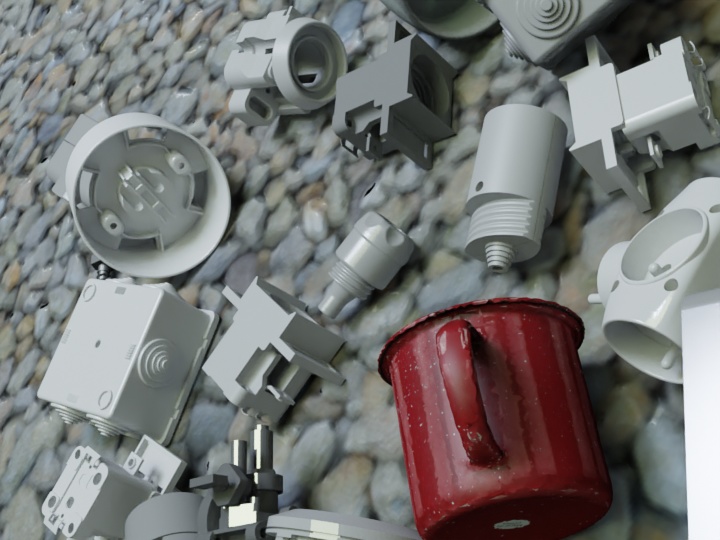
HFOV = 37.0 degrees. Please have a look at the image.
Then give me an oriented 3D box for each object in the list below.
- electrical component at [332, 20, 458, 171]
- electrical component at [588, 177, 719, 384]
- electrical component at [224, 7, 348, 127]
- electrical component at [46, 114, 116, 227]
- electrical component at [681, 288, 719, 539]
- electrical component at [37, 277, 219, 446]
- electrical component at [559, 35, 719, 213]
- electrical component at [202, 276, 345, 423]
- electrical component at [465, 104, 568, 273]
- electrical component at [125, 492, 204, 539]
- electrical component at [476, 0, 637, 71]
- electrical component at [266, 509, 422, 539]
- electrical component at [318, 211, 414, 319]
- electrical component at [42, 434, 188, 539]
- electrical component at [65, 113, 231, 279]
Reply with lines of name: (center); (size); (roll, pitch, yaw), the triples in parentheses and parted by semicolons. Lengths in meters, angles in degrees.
electrical component: (0.019, -0.098, 0.627); (0.064, 0.042, 0.081); (-17, 54, 35)
electrical component: (0.129, 0.004, 0.461); (0.077, 0.044, 0.079); (-54, 21, -19)
electrical component: (-0.045, -0.132, 0.694); (0.057, 0.058, 0.078); (5, 68, 46)
electrical component: (-0.181, -0.066, 0.774); (0.095, 0.054, 0.059); (29, 85, 47)
electrical component: (0.158, 0.063, 0.378); (0.057, 0.078, 0.113); (-16, 55, 38)
electrical component: (-0.147, 0.054, 0.672); (0.100, 0.048, 0.099); (6, 69, 43)
electrical component: (0.134, -0.075, 0.511); (0.064, 0.042, 0.081); (-21, 53, 29)
electrical component: (-0.051, 0.046, 0.599); (0.063, 0.042, 0.081); (-54, 42, 3)
electrical component: (0.076, -0.037, 0.537); (0.043, 0.043, 0.081); (-5, 62, 39)
electrical component: (-0.097, 0.150, 0.565); (0.055, 0.055, 0.047); (-38, 41, 17)
electrical component: (0.110, -0.145, 0.540); (0.100, 0.100, 0.048); (-39, 87, 16)
electrical component: (-0.005, 0.137, 0.475); (0.080, 0.080, 0.051); (-4, 67, 40)
electrical component: (0.000, 0.000, 0.588); (0.061, 0.035, 0.035); (-52, 43, 6)
electrical component: (-0.139, 0.132, 0.606); (0.042, 0.064, 0.081); (21, 79, 45)
electrical component: (-0.140, -0.051, 0.700); (0.099, 0.099, 0.064); (-51, 37, 4)
